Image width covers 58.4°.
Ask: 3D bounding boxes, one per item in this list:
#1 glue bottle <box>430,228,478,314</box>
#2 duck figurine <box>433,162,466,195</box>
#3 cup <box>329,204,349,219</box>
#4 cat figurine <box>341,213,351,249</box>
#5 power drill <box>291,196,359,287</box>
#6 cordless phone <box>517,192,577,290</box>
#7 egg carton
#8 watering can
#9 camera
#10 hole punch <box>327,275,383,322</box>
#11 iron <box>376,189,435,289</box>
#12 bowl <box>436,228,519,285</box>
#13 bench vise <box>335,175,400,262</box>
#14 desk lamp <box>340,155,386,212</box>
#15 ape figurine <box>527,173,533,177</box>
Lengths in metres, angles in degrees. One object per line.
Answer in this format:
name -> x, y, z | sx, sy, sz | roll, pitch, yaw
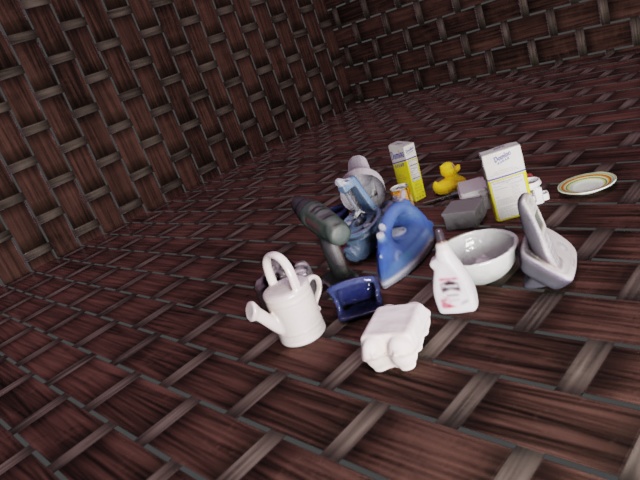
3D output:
glue bottle -> 0.237, 0.055, 1.057 | 0.078, 0.173, 0.037 | -10, 22, 25
duck figurine -> 0.380, -0.188, 1.705 | 0.104, 0.086, 0.077 | -23, 20, -8
cup -> 0.052, -0.045, 1.623 | 0.091, 0.095, 0.118 | -10, 22, 25
cat figurine -> 0.051, -0.027, 1.540 | 0.128, 0.118, 0.067 | -31, 22, -29
power drill -> 0.012, 0.005, 1.356 | 0.076, 0.209, 0.228 | -27, 21, -19
cordless phone -> 0.411, -0.015, 1.059 | 0.094, 0.185, 0.148 | -9, 22, 29
egg carton -> 0.135, 0.168, 1.012 | 0.107, 0.069, 0.150 | -9, 22, 27
watering can -> -0.069, 0.115, 1.159 | 0.100, 0.194, 0.173 | -7, 23, 33
camera -> -0.080, 0.086, 1.389 | 0.143, 0.101, 0.137 | -16, 20, 11
hole punch -> 0.072, 0.107, 1.203 | 0.108, 0.091, 0.101 | -17, 20, 9
iron -> 0.178, -0.011, 1.341 | 0.118, 0.142, 0.259 | -7, 23, 31
bowl -> 0.322, 0.044, 1.155 | 0.167, 0.075, 0.167 | -17, 20, 7
bench vise -> 0.115, -0.079, 1.463 | 0.121, 0.220, 0.208 | -3, 26, 40
desk lamp -> 0.127, -0.117, 1.566 | 0.118, 0.214, 0.203 | -17, 20, 9
ape figurine -> 0.515, -0.161, 1.491 | 0.077, 0.092, 0.076 | -11, 21, 23
